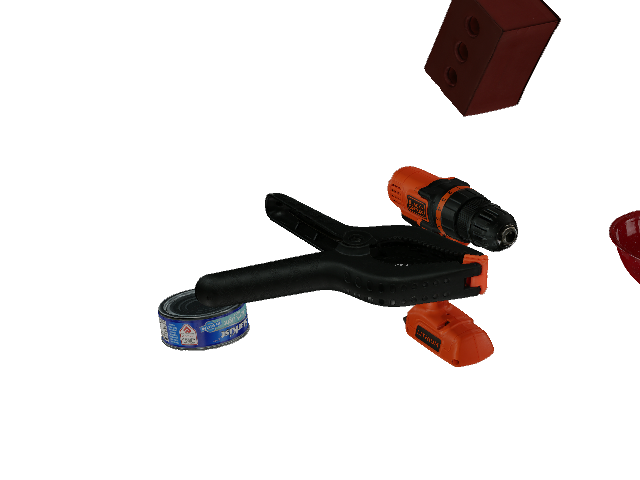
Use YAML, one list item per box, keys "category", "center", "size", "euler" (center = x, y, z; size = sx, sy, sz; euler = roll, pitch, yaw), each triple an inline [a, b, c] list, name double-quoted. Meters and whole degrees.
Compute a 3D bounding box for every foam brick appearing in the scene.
- category: "foam brick"
  center: [0.113, -0.131, 0.715]
  size: [0.051, 0.053, 0.078]
  euler: [-18, -33, -29]

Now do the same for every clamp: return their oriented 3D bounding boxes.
- category: "clamp"
  center: [0.024, 0.009, 0.826]
  size: [0.210, 0.036, 0.164]
  euler: [3, 29, 10]

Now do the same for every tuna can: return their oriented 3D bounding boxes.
- category: "tuna can"
  center: [-0.113, 0.074, 1.027]
  size: [0.086, 0.034, 0.086]
  euler: [-6, 18, 2]

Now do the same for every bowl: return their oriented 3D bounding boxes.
- category: "bowl"
  center: [0.392, 0.021, 1.155]
  size: [0.162, 0.055, 0.162]
  euler: [0, 26, 0]

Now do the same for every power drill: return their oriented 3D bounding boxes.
- category: "power drill"
  center: [0.136, 0.029, 1.079]
  size: [0.057, 0.188, 0.185]
  euler: [-15, 26, -23]
